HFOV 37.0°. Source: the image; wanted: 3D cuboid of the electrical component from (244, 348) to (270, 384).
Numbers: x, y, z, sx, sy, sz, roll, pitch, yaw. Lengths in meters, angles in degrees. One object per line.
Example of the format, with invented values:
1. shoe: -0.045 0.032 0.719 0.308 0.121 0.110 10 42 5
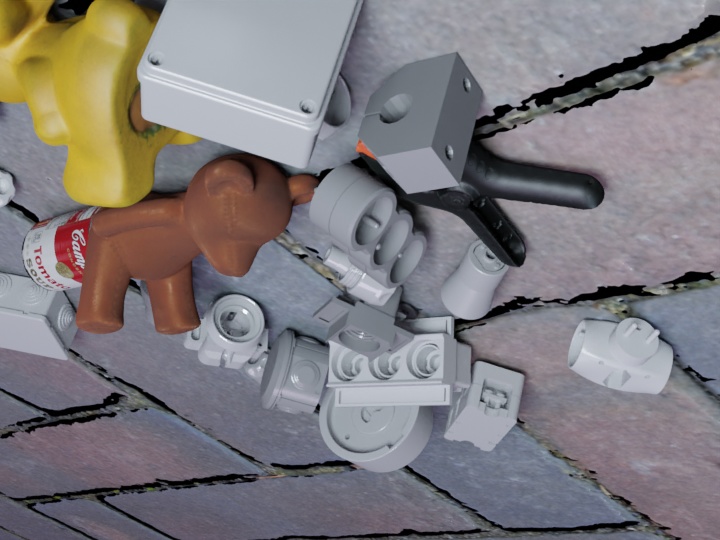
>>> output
1. electrical component: -0.094 0.105 1.119 0.035 0.035 0.061 -5 146 32

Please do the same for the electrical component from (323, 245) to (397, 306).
1. electrical component: 0.000 0.000 0.894 0.062 0.043 0.043 26 148 -15

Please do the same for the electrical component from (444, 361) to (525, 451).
1. electrical component: 0.120 0.128 1.034 0.050 0.055 0.089 18 150 -2

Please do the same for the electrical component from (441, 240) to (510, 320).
1. electrical component: 0.095 0.005 0.861 0.044 0.044 0.065 18 145 -3

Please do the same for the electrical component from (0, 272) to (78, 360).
1. electrical component: -0.351 0.047 1.131 0.100 0.048 0.099 10 149 11

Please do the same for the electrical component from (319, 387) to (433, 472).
1. electrical component: 0.021 0.148 1.069 0.108 0.108 0.060 -2 151 28

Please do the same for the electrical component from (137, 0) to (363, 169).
1. electrical component: -0.065 -0.131 0.648 0.109 0.108 0.056 17 153 -2

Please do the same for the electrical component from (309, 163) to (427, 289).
1. electrical component: -0.004 -0.039 0.806 0.074 0.052 0.138 35 175 26

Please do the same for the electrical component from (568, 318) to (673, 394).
1. electrical component: 0.223 0.065 0.894 0.077 0.043 0.079 17 150 -2

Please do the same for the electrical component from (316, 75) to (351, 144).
1. electrical component: -0.059 -0.119 0.727 0.077 0.044 0.079 -10 141 37

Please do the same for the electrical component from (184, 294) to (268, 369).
1. electrical component: -0.124 0.058 1.032 0.078 0.058 0.057 10 151 -18

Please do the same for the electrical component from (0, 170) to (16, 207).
1. electrical component: -0.333 -0.069 0.947 0.061 0.035 0.035 -7 142 39

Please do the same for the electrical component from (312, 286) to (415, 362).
1. electrical component: 0.006 0.038 0.934 0.081 0.063 0.042 26 147 -16

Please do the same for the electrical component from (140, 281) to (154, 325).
1. electrical component: -0.184 0.025 1.020 0.045 0.045 0.055 14 149 4

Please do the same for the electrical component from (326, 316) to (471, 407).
1. electrical component: 0.038 0.088 0.998 0.121 0.078 0.063 -6 165 32

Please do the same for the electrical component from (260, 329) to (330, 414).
1. electrical component: -0.065 0.102 1.057 0.051 0.080 0.080 17 150 -12
